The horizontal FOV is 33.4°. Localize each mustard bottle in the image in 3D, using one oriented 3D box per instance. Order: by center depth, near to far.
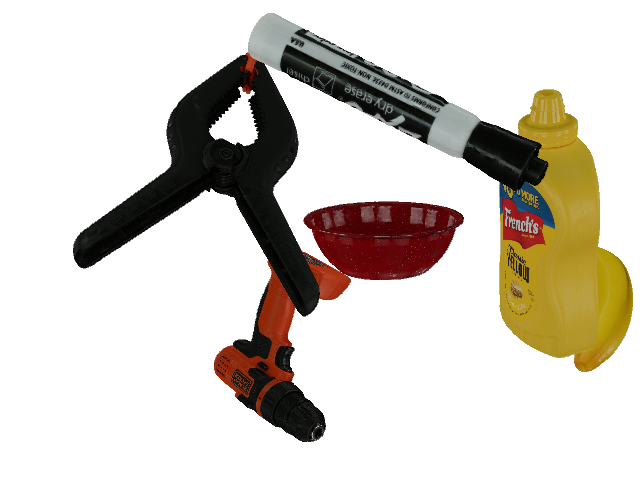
[{"bbox_3d":[0.165,-0.017,0.778,0.058,0.192,0.096,-13,28,-14],"label":"mustard bottle"}]

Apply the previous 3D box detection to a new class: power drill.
[{"bbox_3d":[-0.035,0.113,1.206,0.057,0.188,0.185,14,11,-46],"label":"power drill"}]

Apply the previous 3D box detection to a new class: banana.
[{"bbox_3d":[0.262,0.055,1.009,0.070,0.037,0.197,-28,24,18],"label":"banana"}]

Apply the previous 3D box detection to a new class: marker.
[{"bbox_3d":[0.028,-0.051,0.392,0.121,0.020,0.020,29,9,17],"label":"marker"}]

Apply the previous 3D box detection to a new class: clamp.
[{"bbox_3d":[-0.059,-0.044,0.751,0.164,0.210,0.036,19,-34,1],"label":"clamp"}]

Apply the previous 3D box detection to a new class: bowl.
[{"bbox_3d":[0.064,0.002,1.077,0.162,0.055,0.162,-2,13,0],"label":"bowl"}]
